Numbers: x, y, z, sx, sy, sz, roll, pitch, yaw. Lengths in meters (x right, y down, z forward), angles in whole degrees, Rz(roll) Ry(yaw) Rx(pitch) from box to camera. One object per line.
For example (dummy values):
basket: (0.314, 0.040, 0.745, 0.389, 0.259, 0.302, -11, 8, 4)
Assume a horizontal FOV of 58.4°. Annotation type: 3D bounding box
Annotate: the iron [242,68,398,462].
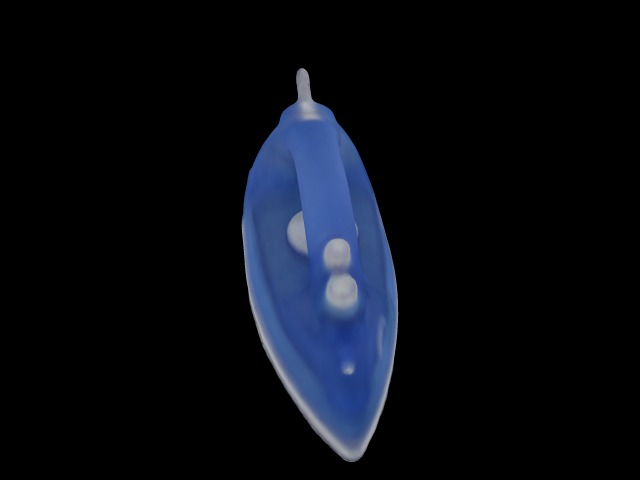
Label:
iron: (0.004, 0.001, 0.400, 0.118, 0.141, 0.258, -7, 47, -6)
